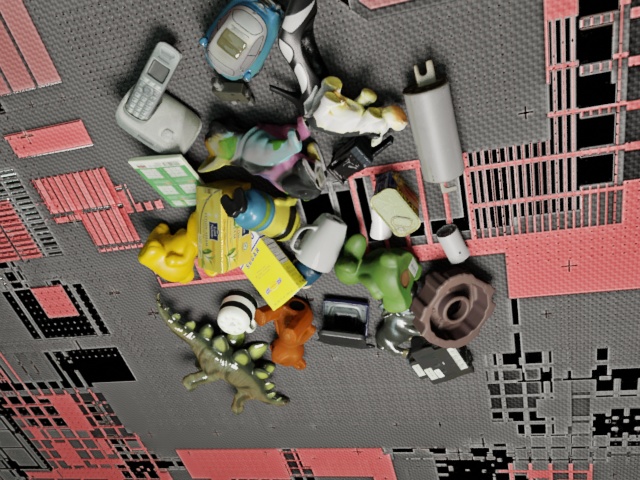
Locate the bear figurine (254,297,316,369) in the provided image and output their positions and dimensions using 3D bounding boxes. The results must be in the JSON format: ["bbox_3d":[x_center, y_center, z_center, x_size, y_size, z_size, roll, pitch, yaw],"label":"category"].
[{"bbox_3d":[-0.085,0.229,1.239,0.120,0.132,0.195,31,123,22],"label":"bear figurine"}]

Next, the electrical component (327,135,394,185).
[{"bbox_3d":[0.073,-0.159,0.973,0.119,0.075,0.047,-34,111,33],"label":"electrical component"}]

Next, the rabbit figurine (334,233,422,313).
[{"bbox_3d":[0.094,0.065,1.084,0.170,0.121,0.159,3,154,35],"label":"rabbit figurine"}]

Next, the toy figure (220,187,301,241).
[{"bbox_3d":[-0.111,-0.048,1.036,0.082,0.180,0.089,4,86,33],"label":"toy figure"}]

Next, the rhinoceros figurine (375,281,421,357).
[{"bbox_3d":[0.178,0.169,1.177,0.112,0.073,0.190,24,127,8],"label":"rhinoceros figurine"}]

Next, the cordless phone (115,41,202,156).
[{"bbox_3d":[-0.272,-0.254,0.980,0.146,0.089,0.184,33,119,-11],"label":"cordless phone"}]

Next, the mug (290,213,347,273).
[{"bbox_3d":[-0.002,-0.003,1.083,0.109,0.081,0.107,22,105,-27],"label":"mug"}]

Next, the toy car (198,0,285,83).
[{"bbox_3d":[-0.132,-0.328,0.887,0.109,0.103,0.161,37,125,-14],"label":"toy car"}]

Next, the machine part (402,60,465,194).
[{"bbox_3d":[0.198,-0.187,0.927,0.079,0.079,0.242,-9,122,17],"label":"machine part"}]

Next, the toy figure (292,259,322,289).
[{"bbox_3d":[-0.064,0.087,1.176,0.154,0.064,0.057,-27,152,31],"label":"toy figure"}]

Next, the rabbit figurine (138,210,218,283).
[{"bbox_3d":[-0.274,0.011,1.139,0.162,0.122,0.173,43,102,-9],"label":"rabbit figurine"}]

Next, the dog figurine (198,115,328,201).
[{"bbox_3d":[-0.114,-0.148,1.005,0.219,0.108,0.191,-8,124,22],"label":"dog figurine"}]

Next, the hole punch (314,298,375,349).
[{"bbox_3d":[0.056,0.192,1.216,0.142,0.092,0.115,3,155,6],"label":"hole punch"}]

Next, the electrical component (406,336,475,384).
[{"bbox_3d":[0.268,0.265,1.226,0.134,0.058,0.114,-24,114,25],"label":"electrical component"}]

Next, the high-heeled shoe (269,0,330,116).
[{"bbox_3d":[0.003,-0.309,0.887,0.145,0.086,0.248,18,130,-4],"label":"high-heeled shoe"}]

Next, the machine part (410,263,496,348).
[{"bbox_3d":[0.271,0.136,1.097,0.179,0.056,0.179,-8,115,-18],"label":"machine part"}]

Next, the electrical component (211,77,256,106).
[{"bbox_3d":[-0.153,-0.261,0.948,0.063,0.094,0.021,8,83,16],"label":"electrical component"}]

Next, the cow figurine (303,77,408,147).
[{"bbox_3d":[0.061,-0.202,0.906,0.167,0.068,0.098,13,143,-23],"label":"cow figurine"}]

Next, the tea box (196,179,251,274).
[{"bbox_3d":[-0.189,-0.030,1.067,0.068,0.098,0.169,11,110,29],"label":"tea box"}]

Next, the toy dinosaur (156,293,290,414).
[{"bbox_3d":[-0.241,0.294,1.330,0.471,0.105,0.198,37,116,-24],"label":"toy dinosaur"}]
